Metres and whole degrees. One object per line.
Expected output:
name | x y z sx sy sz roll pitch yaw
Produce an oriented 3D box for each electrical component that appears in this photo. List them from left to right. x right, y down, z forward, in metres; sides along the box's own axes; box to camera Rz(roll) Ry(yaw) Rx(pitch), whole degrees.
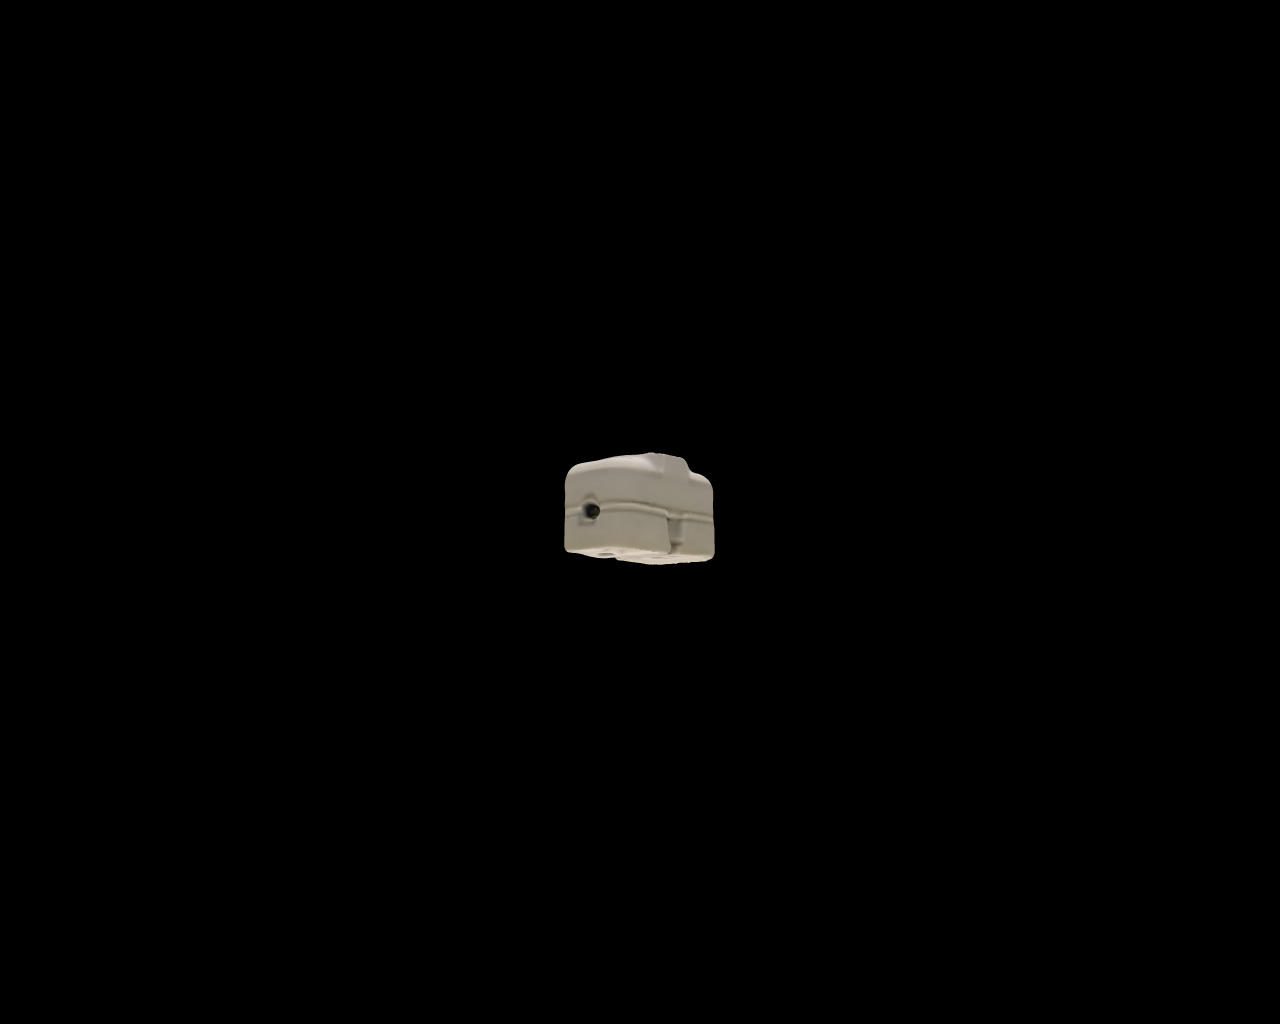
electrical component | 0.001 -0.003 0.650 0.053 0.059 0.095 -7 -11 39
